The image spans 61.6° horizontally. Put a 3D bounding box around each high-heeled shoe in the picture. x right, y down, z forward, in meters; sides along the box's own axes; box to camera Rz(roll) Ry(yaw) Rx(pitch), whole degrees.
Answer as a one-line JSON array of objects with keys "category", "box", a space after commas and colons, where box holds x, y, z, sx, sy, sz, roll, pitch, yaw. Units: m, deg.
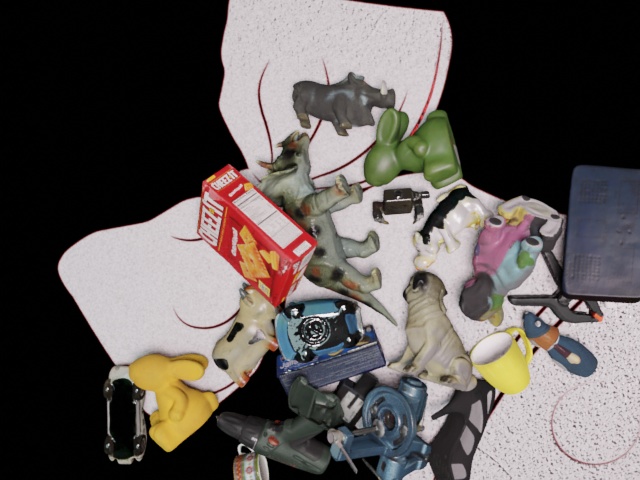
[{"category": "high-heeled shoe", "box": [0.285, 0.387, 1.026, 0.145, 0.086, 0.248, -18, 108, -19]}]

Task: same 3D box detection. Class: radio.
[{"category": "radio", "box": [0.492, -0.009, 0.920, 0.131, 0.073, 0.229, 5, 81, 26]}]

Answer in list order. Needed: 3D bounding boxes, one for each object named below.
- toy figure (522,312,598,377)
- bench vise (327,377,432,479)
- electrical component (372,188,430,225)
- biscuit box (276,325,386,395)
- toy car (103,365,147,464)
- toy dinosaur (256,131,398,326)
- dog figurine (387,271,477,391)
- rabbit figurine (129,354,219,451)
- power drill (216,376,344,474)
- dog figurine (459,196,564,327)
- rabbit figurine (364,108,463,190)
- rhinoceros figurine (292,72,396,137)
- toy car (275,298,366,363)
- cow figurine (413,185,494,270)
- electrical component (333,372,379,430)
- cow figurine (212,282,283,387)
[{"category": "toy figure", "box": [0.433, 0.191, 0.987, 0.154, 0.064, 0.058, 36, 74, 5]}, {"category": "bench vise", "box": [0.102, 0.350, 0.945, 0.240, 0.129, 0.223, 7, 111, -40]}, {"category": "electrical component", "box": [0.148, -0.060, 0.992, 0.102, 0.078, 0.045, -2, 70, -1]}, {"category": "biscuit box", "box": [0.019, 0.229, 1.019, 0.203, 0.059, 0.062, -19, 116, 5]}, {"category": "toy car", "box": [-0.388, 0.348, 1.073, 0.074, 0.056, 0.201, 1, 96, -1]}, {"category": "toy dinosaur", "box": [0.001, 0.000, 0.988, 0.192, 0.131, 0.404, -13, 102, 23]}, {"category": "dog figurine", "box": [0.225, 0.166, 0.986, 0.172, 0.121, 0.190, 24, 76, -21]}, {"category": "rabbit figurine", "box": [-0.285, 0.285, 1.023, 0.162, 0.122, 0.173, -38, 95, -2]}, {"category": "power drill", "box": [-0.065, 0.344, 1.002, 0.232, 0.086, 0.207, 30, 122, -5]}, {"category": "dog figurine", "box": [0.326, 0.049, 0.956, 0.109, 0.191, 0.219, 35, 135, 27]}, {"category": "rabbit figurine", "box": [0.152, -0.157, 0.961, 0.170, 0.121, 0.159, -15, 90, 20]}, {"category": "rhinoceros figurine", "box": [0.042, -0.251, 0.985, 0.190, 0.073, 0.112, 5, 84, 6]}, {"category": "toy car", "box": [-0.003, 0.154, 0.997, 0.162, 0.103, 0.109, -14, 98, -3]}, {"category": "cow figurine", "box": [0.224, -0.022, 0.986, 0.167, 0.068, 0.098, -39, 85, 3]}, {"category": "electrical component", "box": [0.065, 0.299, 1.035, 0.075, 0.048, 0.119, 32, 96, 1]}, {"category": "cow figurine", "box": [-0.134, 0.168, 1.026, 0.127, 0.085, 0.195, 38, 97, -6]}]
